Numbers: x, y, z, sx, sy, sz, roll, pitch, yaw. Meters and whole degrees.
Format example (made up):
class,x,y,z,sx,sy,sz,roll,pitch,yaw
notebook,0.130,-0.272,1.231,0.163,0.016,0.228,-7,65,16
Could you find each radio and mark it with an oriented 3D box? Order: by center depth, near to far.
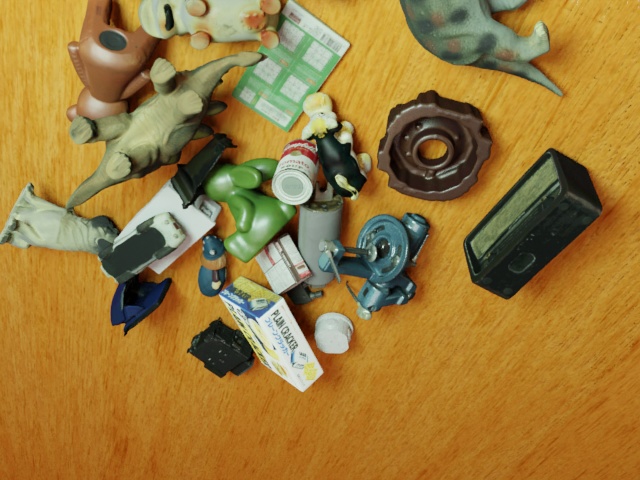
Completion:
class,x,y,z,sx,sy,sz,roll,pitch,yaw
radio,0.330,-0.020,0.860,0.073,0.131,0.229,25,127,-11

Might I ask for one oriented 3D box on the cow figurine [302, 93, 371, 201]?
class,x,y,z,sx,sy,sz,roll,pitch,yaw
cow figurine,0.019,-0.143,0.845,0.068,0.098,0.167,-19,125,25

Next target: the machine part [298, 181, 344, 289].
class,x,y,z,sx,sy,sz,roll,pitch,yaw
machine part,-0.002,-0.003,0.968,0.079,0.079,0.243,8,128,4

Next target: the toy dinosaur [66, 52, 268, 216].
class,x,y,z,sx,sy,sz,roll,pitch,yaw
toy dinosaur,-0.267,-0.150,0.819,0.471,0.198,0.105,-28,92,18

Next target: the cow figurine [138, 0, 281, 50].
class,x,y,z,sx,sy,sz,roll,pitch,yaw
cow figurine,-0.153,-0.317,0.747,0.195,0.127,0.085,-4,127,-4

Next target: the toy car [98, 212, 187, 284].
class,x,y,z,sx,sy,sz,roll,pitch,yaw
toy car,-0.328,0.017,0.976,0.202,0.056,0.073,-28,101,29

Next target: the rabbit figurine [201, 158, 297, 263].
class,x,y,z,sx,sy,sz,roll,pitch,yaw
rabbit figurine,-0.135,-0.070,0.923,0.170,0.121,0.159,44,124,-3

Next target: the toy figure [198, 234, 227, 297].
class,x,y,z,sx,sy,sz,roll,pitch,yaw
toy figure,-0.211,0.046,1.055,0.064,0.058,0.154,30,133,16

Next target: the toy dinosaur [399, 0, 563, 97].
class,x,y,z,sx,sy,sz,roll,pitch,yaw
toy dinosaur,0.170,-0.311,0.687,0.192,0.131,0.404,-11,129,33

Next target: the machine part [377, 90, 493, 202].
class,x,y,z,sx,sy,sz,roll,pitch,yaw
machine part,0.177,-0.143,0.843,0.179,0.056,0.179,5,128,6

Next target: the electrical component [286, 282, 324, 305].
class,x,y,z,sx,sy,sz,roll,pitch,yaw
electrical component,-0.044,0.105,1.092,0.094,0.021,0.063,-15,123,20

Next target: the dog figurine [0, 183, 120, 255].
class,x,y,z,sx,sy,sz,roll,pitch,yaw
dog figurine,-0.506,-0.012,1.053,0.190,0.121,0.172,28,163,-32

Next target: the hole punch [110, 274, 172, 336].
class,x,y,z,sx,sy,sz,roll,pitch,yaw
hole punch,-0.381,0.113,1.097,0.116,0.142,0.092,-42,113,18

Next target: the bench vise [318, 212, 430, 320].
class,x,y,z,sx,sy,sz,roll,pitch,yaw
bench vise,0.082,0.042,0.933,0.240,0.129,0.223,9,129,-41

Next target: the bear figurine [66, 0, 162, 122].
class,x,y,z,sx,sy,sz,roll,pitch,yaw
bear figurine,-0.320,-0.254,0.832,0.120,0.132,0.196,17,151,-16

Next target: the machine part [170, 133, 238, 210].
class,x,y,z,sx,sy,sz,roll,pitch,yaw
machine part,-0.196,-0.121,0.890,0.139,0.084,0.039,-42,146,21

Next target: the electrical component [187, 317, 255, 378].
class,x,y,z,sx,sy,sz,roll,pitch,yaw
electrical component,-0.215,0.249,1.211,0.134,0.058,0.115,38,126,-17
